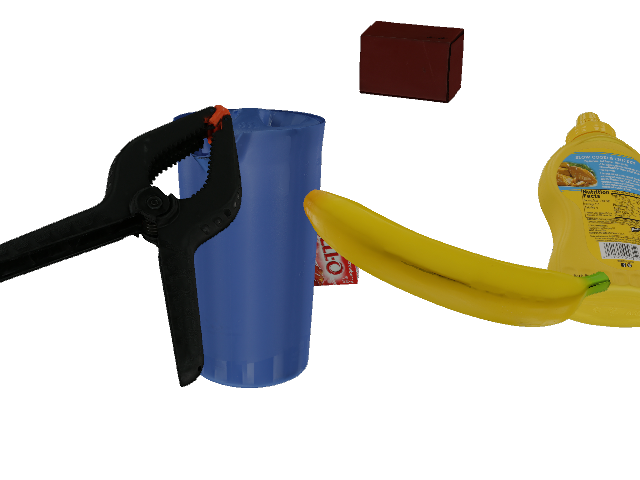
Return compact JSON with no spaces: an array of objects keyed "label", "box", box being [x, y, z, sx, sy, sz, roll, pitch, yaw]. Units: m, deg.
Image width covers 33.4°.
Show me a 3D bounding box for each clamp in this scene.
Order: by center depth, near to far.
[{"label":"clamp","box":[-0.107,-0.008,0.725,0.164,0.209,0.036,31,-32,10]}]

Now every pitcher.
[{"label":"pitcher","box":[-0.058,0.001,0.973,0.149,0.243,0.145,-5,16,-20]}]

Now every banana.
[{"label":"banana","box":[0.072,0.014,0.645,0.198,0.037,0.069,19,18,14]}]

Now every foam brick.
[{"label":"foam brick","box":[0.075,-0.149,0.887,0.078,0.051,0.053,9,26,17]}]

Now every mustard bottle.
[{"label":"mustard bottle","box":[0.222,-0.026,0.845,0.096,0.191,0.058,4,-36,-3]}]

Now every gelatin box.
[{"label":"gelatin box","box":[0.004,0.010,1.252,0.073,0.089,0.030,-3,28,8]}]
